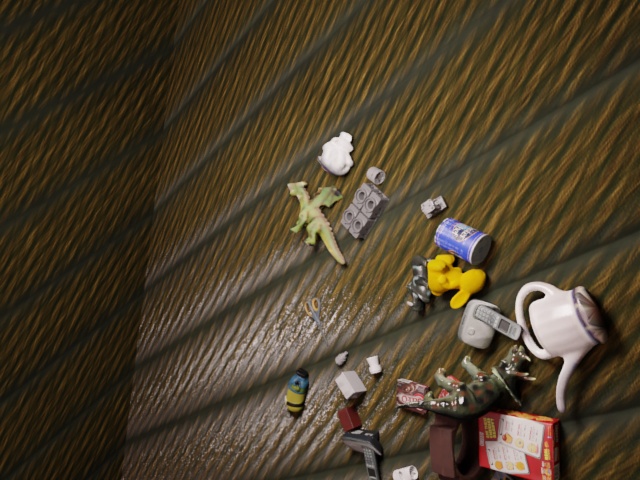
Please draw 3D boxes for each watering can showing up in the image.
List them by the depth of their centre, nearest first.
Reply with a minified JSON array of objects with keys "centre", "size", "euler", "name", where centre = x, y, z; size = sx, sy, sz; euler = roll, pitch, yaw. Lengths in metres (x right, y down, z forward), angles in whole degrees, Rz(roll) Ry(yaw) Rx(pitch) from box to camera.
[{"centre":[0.661,0.269,1.384],"size":[0.221,0.104,0.353],"euler":[-34,65,41],"name":"watering can"}]

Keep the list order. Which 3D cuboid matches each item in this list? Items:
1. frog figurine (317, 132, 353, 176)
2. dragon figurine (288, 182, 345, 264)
[{"centre":[0.077,-0.332,1.991],"size":[0.137,0.124,0.157],"euler":[41,111,1],"name":"frog figurine"},{"centre":[0.006,-0.104,2.066],"size":[0.415,0.122,0.240],"euler":[36,105,30],"name":"dragon figurine"}]
